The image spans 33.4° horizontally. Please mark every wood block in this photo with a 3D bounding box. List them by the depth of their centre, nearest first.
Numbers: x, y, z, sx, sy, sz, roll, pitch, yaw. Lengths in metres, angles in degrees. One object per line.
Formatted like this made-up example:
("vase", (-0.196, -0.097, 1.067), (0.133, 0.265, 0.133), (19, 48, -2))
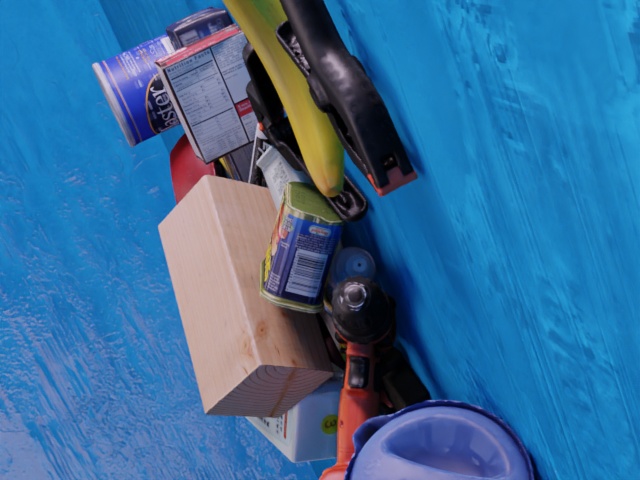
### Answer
("wood block", (-0.073, 0.052, 0.999), (0.090, 0.091, 0.206), (11, -132, -41))

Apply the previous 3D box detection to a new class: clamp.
("clamp", (0.009, -0.103, 0.695), (0.120, 0.039, 0.171), (58, -173, -82))
("clamp", (-0.022, -0.090, 0.917), (0.164, 0.036, 0.210), (58, 175, -7))

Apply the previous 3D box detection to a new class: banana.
("banana", (-0.029, -0.126, 0.782), (0.037, 0.069, 0.198), (-19, 109, 40))

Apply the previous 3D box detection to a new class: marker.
("marker", (-0.057, -0.088, 1.054), (0.020, 0.020, 0.121), (-124, 35, -44))

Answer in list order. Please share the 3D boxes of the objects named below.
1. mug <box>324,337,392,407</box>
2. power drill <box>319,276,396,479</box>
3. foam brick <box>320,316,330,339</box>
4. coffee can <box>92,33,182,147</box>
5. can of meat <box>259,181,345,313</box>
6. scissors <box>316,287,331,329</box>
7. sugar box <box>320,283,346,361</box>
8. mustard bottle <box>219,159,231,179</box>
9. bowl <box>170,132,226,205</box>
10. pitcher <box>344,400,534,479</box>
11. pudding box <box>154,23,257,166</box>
("mug", (0.031, 0.147, 1.152), (0.081, 0.093, 0.117), (65, 148, 31))
("power drill", (0.031, 0.131, 0.890), (0.184, 0.057, 0.187), (58, -141, -73))
("foam brick", (-0.005, 0.106, 1.248), (0.053, 0.078, 0.051), (157, 88, -82))
("coffee can", (-0.174, -0.181, 1.216), (0.103, 0.140, 0.103), (62, 171, 16))
("can of meat", (-0.014, 0.003, 0.917), (0.102, 0.057, 0.084), (-96, 21, -70))
("scissors", (-0.007, 0.001, 1.030), (0.016, 0.096, 0.202), (22, -118, -57))
("sugar box", (0.005, 0.030, 1.086), (0.093, 0.048, 0.176), (82, 164, -62))
("mustard bottle", (-0.085, -0.084, 1.239), (0.191, 0.058, 0.096), (79, 174, -61))
("bowl", (-0.141, -0.065, 1.261), (0.162, 0.055, 0.162), (-11, -90, -90))
("pitcher", (0.112, 0.242, 0.813), (0.243, 0.145, 0.149), (69, -162, -50))
("pudding box", (-0.099, -0.142, 1.046), (0.113, 0.090, 0.039), (68, 170, -26))
